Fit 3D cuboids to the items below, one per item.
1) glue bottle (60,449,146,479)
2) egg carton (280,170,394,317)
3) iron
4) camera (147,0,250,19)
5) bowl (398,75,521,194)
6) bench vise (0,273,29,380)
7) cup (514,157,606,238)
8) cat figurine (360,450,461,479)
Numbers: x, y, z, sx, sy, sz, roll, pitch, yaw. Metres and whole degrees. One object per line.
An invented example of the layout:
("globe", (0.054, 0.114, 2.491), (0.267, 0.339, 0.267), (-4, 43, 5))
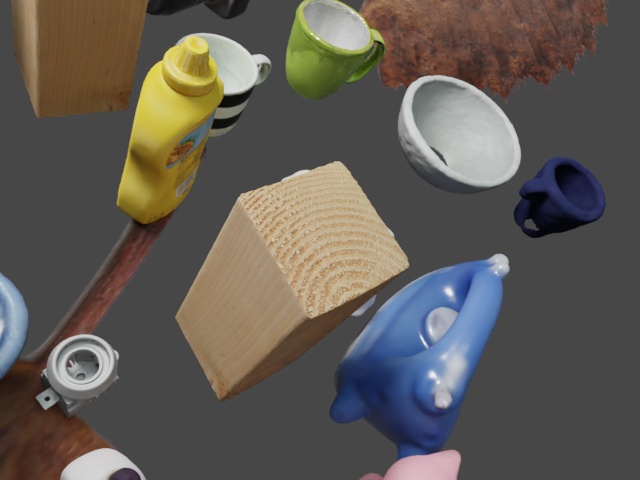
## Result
("glue bottle", (-0.126, 0.160, 0.351), (0.037, 0.173, 0.078), (-25, 75, -34))
("egg carton", (0.005, 0.002, 0.572), (0.150, 0.069, 0.107), (42, 53, 1))
("iron", (0.122, 0.082, 0.538), (0.118, 0.141, 0.259), (39, 53, -1))
("camera", (-0.160, -0.328, 0.662), (0.143, 0.100, 0.137), (45, 53, 4))
("bowl", (0.161, -0.119, 0.715), (0.168, 0.074, 0.167), (12, 58, -20))
("bench vise", (-0.229, 0.077, 0.320), (0.122, 0.219, 0.207), (-3, 64, -27))
("cup", (0.280, -0.044, 0.717), (0.118, 0.094, 0.091), (1, 62, -25))
("cat figurine", (0.054, 0.211, 0.445), (0.128, 0.117, 0.067), (-9, 66, -30))
